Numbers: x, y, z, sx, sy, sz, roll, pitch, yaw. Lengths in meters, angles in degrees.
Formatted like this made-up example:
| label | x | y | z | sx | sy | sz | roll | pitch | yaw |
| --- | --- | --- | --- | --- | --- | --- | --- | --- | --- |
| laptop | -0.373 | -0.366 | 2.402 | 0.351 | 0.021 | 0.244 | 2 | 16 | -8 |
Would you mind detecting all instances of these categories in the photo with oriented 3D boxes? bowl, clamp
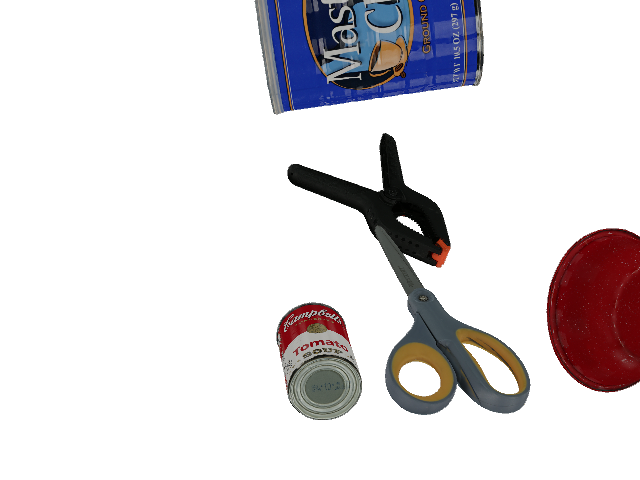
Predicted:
| label | x | y | z | sx | sy | sz | roll | pitch | yaw |
| --- | --- | --- | --- | --- | --- | --- | --- | --- | --- |
| bowl | 0.297 | 0.069 | 1.025 | 0.161 | 0.162 | 0.055 | 0 | 0 | -27 |
| clamp | 0.070 | -0.044 | 1.262 | 0.164 | 0.036 | 0.210 | -16 | 52 | -29 |

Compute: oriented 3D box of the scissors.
| label | x | y | z | sx | sy | sz | roll | pitch | yaw |
| --- | --- | --- | --- | --- | --- | --- | --- | --- | --- |
| scissors | 0.056 | 0.052 | 0.705 | 0.096 | 0.016 | 0.202 | -16 | 38 | -27 |

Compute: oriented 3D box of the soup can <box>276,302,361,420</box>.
| label | x | y | z | sx | sy | sz | roll | pitch | yaw |
| --- | --- | --- | --- | --- | --- | --- | --- | --- | --- |
| soup can | -0.003 | 0.110 | 0.977 | 0.068 | 0.068 | 0.102 | 0 | 24 | -8 |

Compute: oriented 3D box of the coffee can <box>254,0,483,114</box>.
| label | x | y | z | sx | sy | sz | roll | pitch | yaw |
| --- | --- | --- | --- | --- | --- | --- | --- | --- | --- |
| coffee can | 0.030 | -0.145 | 0.717 | 0.140 | 0.103 | 0.103 | -8 | 0 | 1 |
